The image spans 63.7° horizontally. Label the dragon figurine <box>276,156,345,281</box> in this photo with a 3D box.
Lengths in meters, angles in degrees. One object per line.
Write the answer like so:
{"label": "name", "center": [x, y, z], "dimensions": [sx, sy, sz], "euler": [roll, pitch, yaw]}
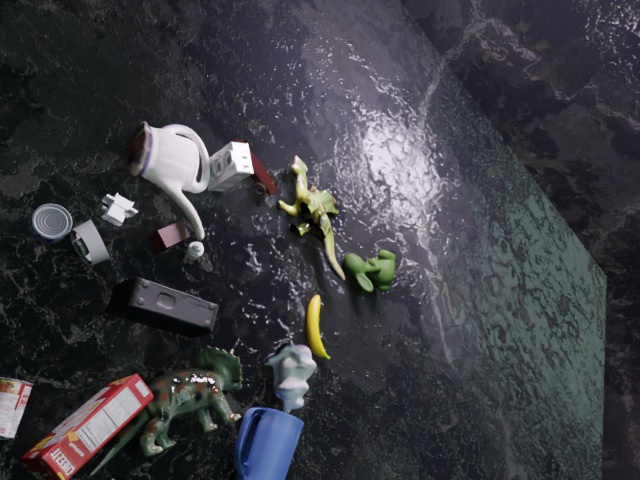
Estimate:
{"label": "dragon figurine", "center": [0.005, -0.085, 1.679], "dimensions": [0.121, 0.408, 0.247], "euler": [-26, 11, 37]}

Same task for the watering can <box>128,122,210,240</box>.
{"label": "watering can", "center": [-0.385, -0.173, 1.338], "dimensions": [0.223, 0.355, 0.102], "euler": [17, -38, -37]}

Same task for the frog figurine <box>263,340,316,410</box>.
{"label": "frog figurine", "center": [-0.068, 0.364, 1.379], "dimensions": [0.136, 0.162, 0.121], "euler": [-33, -23, 11]}
